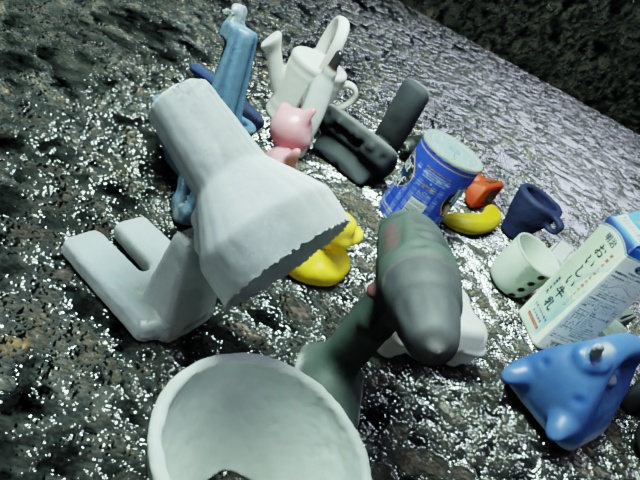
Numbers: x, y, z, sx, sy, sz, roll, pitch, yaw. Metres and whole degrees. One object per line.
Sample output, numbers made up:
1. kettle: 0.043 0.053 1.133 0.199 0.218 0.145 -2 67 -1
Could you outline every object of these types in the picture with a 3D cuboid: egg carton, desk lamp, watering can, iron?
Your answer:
1. egg carton: 0.123 0.093 0.675 0.151 0.069 0.107 12 37 -29
2. desk lamp: -0.100 -0.009 0.481 0.203 0.213 0.118 42 33 15
3. watering can: -0.013 -0.280 0.946 0.173 0.194 0.100 6 40 -36
4. iron: 0.345 0.160 0.710 0.259 0.141 0.118 -1 45 -42

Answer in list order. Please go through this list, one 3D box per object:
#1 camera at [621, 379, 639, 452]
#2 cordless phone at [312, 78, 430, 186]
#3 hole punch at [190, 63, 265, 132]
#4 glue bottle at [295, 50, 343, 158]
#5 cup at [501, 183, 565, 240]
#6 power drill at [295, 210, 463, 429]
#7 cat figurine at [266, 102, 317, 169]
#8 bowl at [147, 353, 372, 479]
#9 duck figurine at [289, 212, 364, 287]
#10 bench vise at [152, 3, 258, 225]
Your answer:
1. camera: 0.471 0.237 0.754 0.137 0.100 0.143 5 41 -37
2. cordless phone: 0.085 -0.196 0.925 0.147 0.185 0.094 37 32 8
3. hole punch: -0.137 -0.194 0.818 0.108 0.091 0.101 42 33 15
4. glue bottle: -0.009 -0.213 0.879 0.037 0.173 0.078 18 34 -22
5. cup: 0.390 -0.034 1.058 0.092 0.095 0.117 7 40 -35
6. power drill: 0.051 0.077 0.501 0.076 0.208 0.229 27 32 -8
7. cat figurine: -0.043 -0.132 0.790 0.067 0.117 0.127 21 34 -18
8. bowl: -0.051 0.169 0.413 0.168 0.074 0.167 23 33 -16
9. duck figurine: 0.006 0.002 0.680 0.105 0.086 0.077 2 43 -40
10. bench vise: -0.103 -0.133 0.642 0.122 0.219 0.207 -12 52 -48
